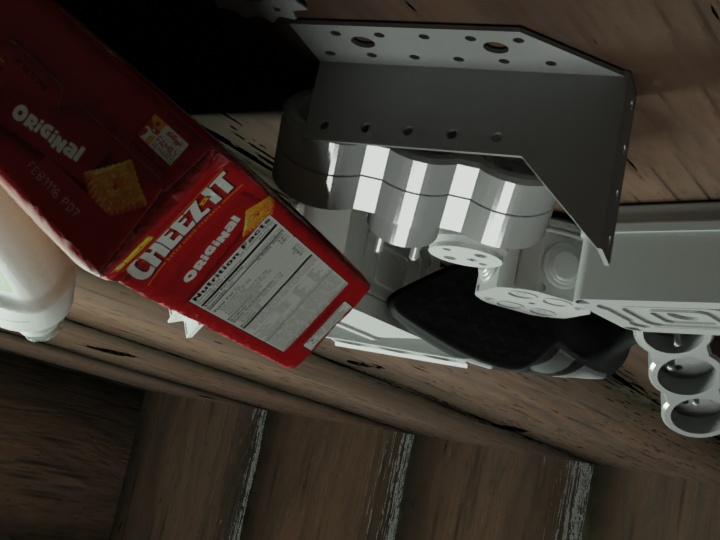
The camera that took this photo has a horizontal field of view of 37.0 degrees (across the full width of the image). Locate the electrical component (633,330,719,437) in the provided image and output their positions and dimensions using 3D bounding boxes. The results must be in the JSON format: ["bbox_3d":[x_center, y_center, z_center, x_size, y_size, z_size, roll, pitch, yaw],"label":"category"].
[{"bbox_3d":[0.228,0.047,0.753,0.052,0.073,0.138,-10,130,23],"label":"electrical component"}]

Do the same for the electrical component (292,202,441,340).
[{"bbox_3d":[0.000,0.000,0.746,0.057,0.078,0.113,-1,163,37],"label":"electrical component"}]

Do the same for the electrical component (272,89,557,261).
[{"bbox_3d":[0.025,-0.036,0.531,0.138,0.052,0.073,12,126,-1],"label":"electrical component"}]

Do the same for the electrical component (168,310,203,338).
[{"bbox_3d":[-0.146,0.016,0.996,0.063,0.078,0.121,-8,173,-15],"label":"electrical component"}]

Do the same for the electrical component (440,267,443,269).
[{"bbox_3d":[0.068,0.021,0.873,0.040,0.040,0.046,10,163,9],"label":"electrical component"}]

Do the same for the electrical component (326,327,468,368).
[{"bbox_3d":[0.037,0.042,0.941,0.121,0.063,0.078,9,168,15],"label":"electrical component"}]

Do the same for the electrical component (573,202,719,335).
[{"bbox_3d":[0.188,0.000,0.610,0.113,0.057,0.078,0,164,44],"label":"electrical component"}]

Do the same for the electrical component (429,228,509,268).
[{"bbox_3d":[0.062,-0.033,0.582,0.045,0.055,0.045,11,168,2],"label":"electrical component"}]

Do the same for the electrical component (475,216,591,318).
[{"bbox_3d":[0.114,-0.003,0.686,0.080,0.051,0.080,12,168,2],"label":"electrical component"}]
